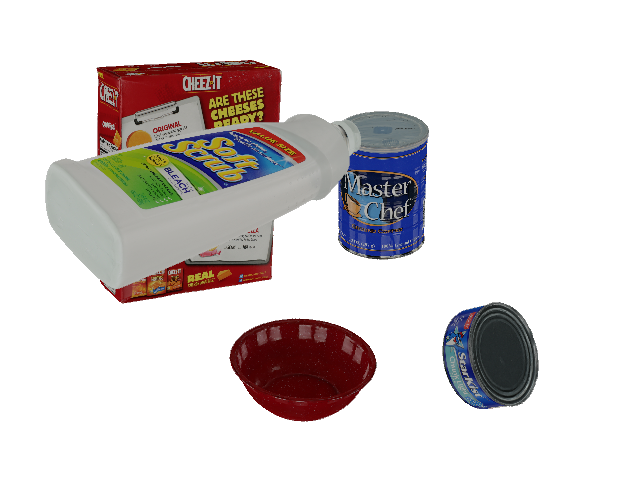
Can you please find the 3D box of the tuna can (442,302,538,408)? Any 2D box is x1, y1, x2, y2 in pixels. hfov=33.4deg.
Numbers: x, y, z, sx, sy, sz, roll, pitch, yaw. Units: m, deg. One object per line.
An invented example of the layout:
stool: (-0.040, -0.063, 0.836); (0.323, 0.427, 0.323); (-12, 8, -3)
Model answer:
tuna can: (0.140, 0.096, 0.883); (0.085, 0.086, 0.034); (0, -13, -42)

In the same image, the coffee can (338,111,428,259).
coffee can: (0.070, -0.064, 1.223); (0.103, 0.140, 0.103); (-1, 29, 0)

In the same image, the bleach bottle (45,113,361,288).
bleach bottle: (-0.074, -0.049, 0.811); (0.250, 0.068, 0.103); (-25, 53, -36)

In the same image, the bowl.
bowl: (-0.020, 0.151, 1.184); (0.162, 0.055, 0.162); (3, 28, -2)

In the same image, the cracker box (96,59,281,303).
cracker box: (-0.127, -0.060, 1.018); (0.163, 0.214, 0.072); (-8, 21, -31)
